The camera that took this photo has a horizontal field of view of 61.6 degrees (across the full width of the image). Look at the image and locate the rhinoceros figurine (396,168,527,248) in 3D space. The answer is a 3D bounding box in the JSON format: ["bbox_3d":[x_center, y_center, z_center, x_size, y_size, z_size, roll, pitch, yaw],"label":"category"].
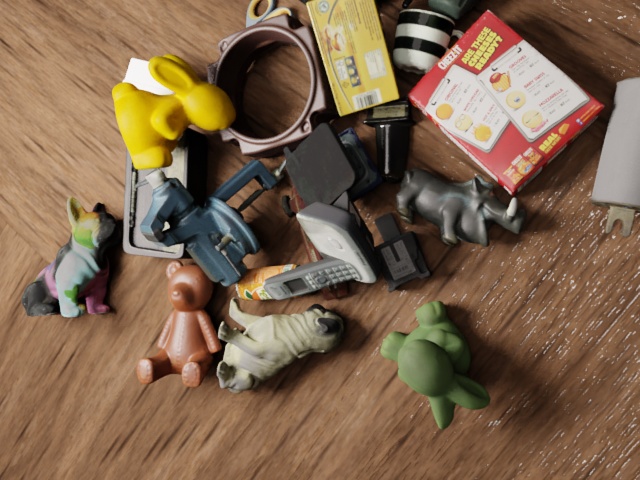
[{"bbox_3d":[0.206,-0.047,0.800,0.191,0.073,0.112,23,85,20],"label":"rhinoceros figurine"}]

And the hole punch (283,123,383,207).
[{"bbox_3d":[0.021,-0.106,0.827,0.116,0.092,0.142,-37,76,35],"label":"hole punch"}]

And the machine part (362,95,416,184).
[{"bbox_3d":[0.111,-0.157,0.850,0.084,0.039,0.138,-4,85,10],"label":"machine part"}]

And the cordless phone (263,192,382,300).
[{"bbox_3d":[-0.015,0.021,0.786,0.184,0.146,0.089,-21,46,14],"label":"cordless phone"}]

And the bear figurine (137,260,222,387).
[{"bbox_3d":[-0.228,0.133,0.910,0.120,0.132,0.195,4,95,11],"label":"bear figurine"}]

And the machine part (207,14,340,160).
[{"bbox_3d":[-0.076,-0.245,0.878,0.202,0.087,0.201,-12,89,21],"label":"machine part"}]

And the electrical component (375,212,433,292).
[{"bbox_3d":[0.120,0.014,0.836,0.075,0.047,0.119,-22,83,16],"label":"electrical component"}]

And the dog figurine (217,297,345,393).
[{"bbox_3d":[-0.061,0.185,0.874,0.191,0.121,0.172,7,126,2],"label":"dog figurine"}]

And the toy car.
[{"bbox_3d":[-0.002,-0.003,0.876,0.089,0.053,0.202,-17,81,14],"label":"toy car"}]

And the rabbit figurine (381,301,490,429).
[{"bbox_3d":[0.152,0.181,0.753,0.121,0.170,0.159,-35,77,15],"label":"rabbit figurine"}]

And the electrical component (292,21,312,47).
[{"bbox_3d":[-0.001,-0.341,0.902,0.094,0.021,0.063,17,93,19],"label":"electrical component"}]

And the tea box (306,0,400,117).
[{"bbox_3d":[0.053,-0.280,0.799,0.098,0.068,0.169,-13,105,13],"label":"tea box"}]

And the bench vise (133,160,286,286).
[{"bbox_3d":[-0.160,-0.055,0.865,0.240,0.129,0.223,-45,102,-23],"label":"bench vise"}]

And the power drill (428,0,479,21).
[{"bbox_3d":[0.210,-0.443,0.739,0.086,0.207,0.232,36,97,31],"label":"power drill"}]

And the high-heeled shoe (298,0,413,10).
[{"bbox_3d":[0.084,-0.428,0.858,0.249,0.086,0.145,20,72,28],"label":"high-heeled shoe"}]

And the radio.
[{"bbox_3d":[-0.277,-0.082,0.959,0.131,0.073,0.229,2,87,18],"label":"radio"}]

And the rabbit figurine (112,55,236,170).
[{"bbox_3d":[-0.222,-0.205,0.840,0.173,0.122,0.162,-9,110,3],"label":"rabbit figurine"}]

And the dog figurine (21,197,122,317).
[{"bbox_3d":[-0.460,0.033,1.004,0.192,0.108,0.219,-2,83,21],"label":"dog figurine"}]

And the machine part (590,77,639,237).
[{"bbox_3d":[0.422,-0.125,0.721,0.079,0.079,0.243,12,93,19],"label":"machine part"}]
